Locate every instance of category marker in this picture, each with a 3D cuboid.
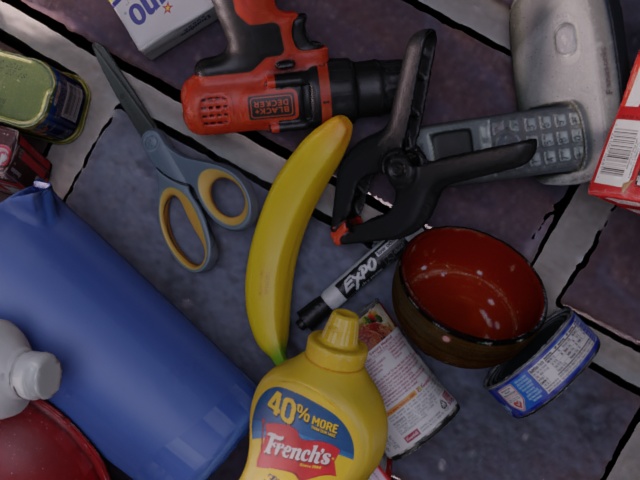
[{"bbox_3d":[0.029,0.027,0.815,0.121,0.020,0.020,-41,87,3],"label":"marker"}]

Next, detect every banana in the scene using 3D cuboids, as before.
[{"bbox_3d":[-0.021,0.001,0.800,0.070,0.037,0.198,15,96,34],"label":"banana"}]

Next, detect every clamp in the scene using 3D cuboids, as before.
[{"bbox_3d":[0.061,-0.065,0.774,0.172,0.039,0.120,-37,74,29],"label":"clamp"}]

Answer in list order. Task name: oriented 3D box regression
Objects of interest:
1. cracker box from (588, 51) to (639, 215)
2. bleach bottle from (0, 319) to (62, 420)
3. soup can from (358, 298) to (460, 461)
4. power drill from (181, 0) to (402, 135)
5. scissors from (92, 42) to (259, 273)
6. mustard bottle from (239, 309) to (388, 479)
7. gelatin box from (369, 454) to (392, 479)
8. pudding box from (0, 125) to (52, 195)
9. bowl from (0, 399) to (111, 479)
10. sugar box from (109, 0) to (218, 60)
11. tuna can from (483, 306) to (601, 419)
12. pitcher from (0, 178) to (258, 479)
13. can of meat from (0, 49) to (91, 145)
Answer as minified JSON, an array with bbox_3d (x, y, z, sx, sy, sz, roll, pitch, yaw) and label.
[{"bbox_3d":[0.305,-0.072,0.723,0.213,0.072,0.164,19,91,-26],"label":"cracker box"},{"bbox_3d":[-0.286,0.068,0.716,0.251,0.068,0.102,5,120,23],"label":"bleach bottle"},{"bbox_3d":[0.047,0.103,0.789,0.068,0.068,0.102,-38,87,3],"label":"soup can"},{"bbox_3d":[-0.017,-0.170,0.774,0.184,0.057,0.188,-7,111,-5],"label":"power drill"},{"bbox_3d":[-0.109,-0.075,0.819,0.096,0.016,0.202,-20,87,26],"label":"scissors"},{"bbox_3d":[-0.005,0.137,0.719,0.096,0.058,0.192,23,108,29],"label":"mustard bottle"},{"bbox_3d":[0.016,0.145,0.788,0.030,0.073,0.089,-39,87,3],"label":"gelatin box"},{"bbox_3d":[-0.269,-0.066,0.804,0.113,0.090,0.039,16,79,6],"label":"pudding box"},{"bbox_3d":[-0.231,0.172,0.770,0.162,0.055,0.162,16,132,19],"label":"bowl"},{"bbox_3d":[-0.141,-0.238,0.820,0.093,0.048,0.176,-32,86,3],"label":"sugar box"},{"bbox_3d":[0.160,0.089,0.771,0.086,0.086,0.034,-43,88,3],"label":"tuna can"},{"bbox_3d":[-0.167,0.085,0.786,0.243,0.149,0.145,41,77,1],"label":"pitcher"},{"bbox_3d":[-0.235,-0.113,0.806,0.102,0.084,0.057,15,90,4],"label":"can of meat"}]
